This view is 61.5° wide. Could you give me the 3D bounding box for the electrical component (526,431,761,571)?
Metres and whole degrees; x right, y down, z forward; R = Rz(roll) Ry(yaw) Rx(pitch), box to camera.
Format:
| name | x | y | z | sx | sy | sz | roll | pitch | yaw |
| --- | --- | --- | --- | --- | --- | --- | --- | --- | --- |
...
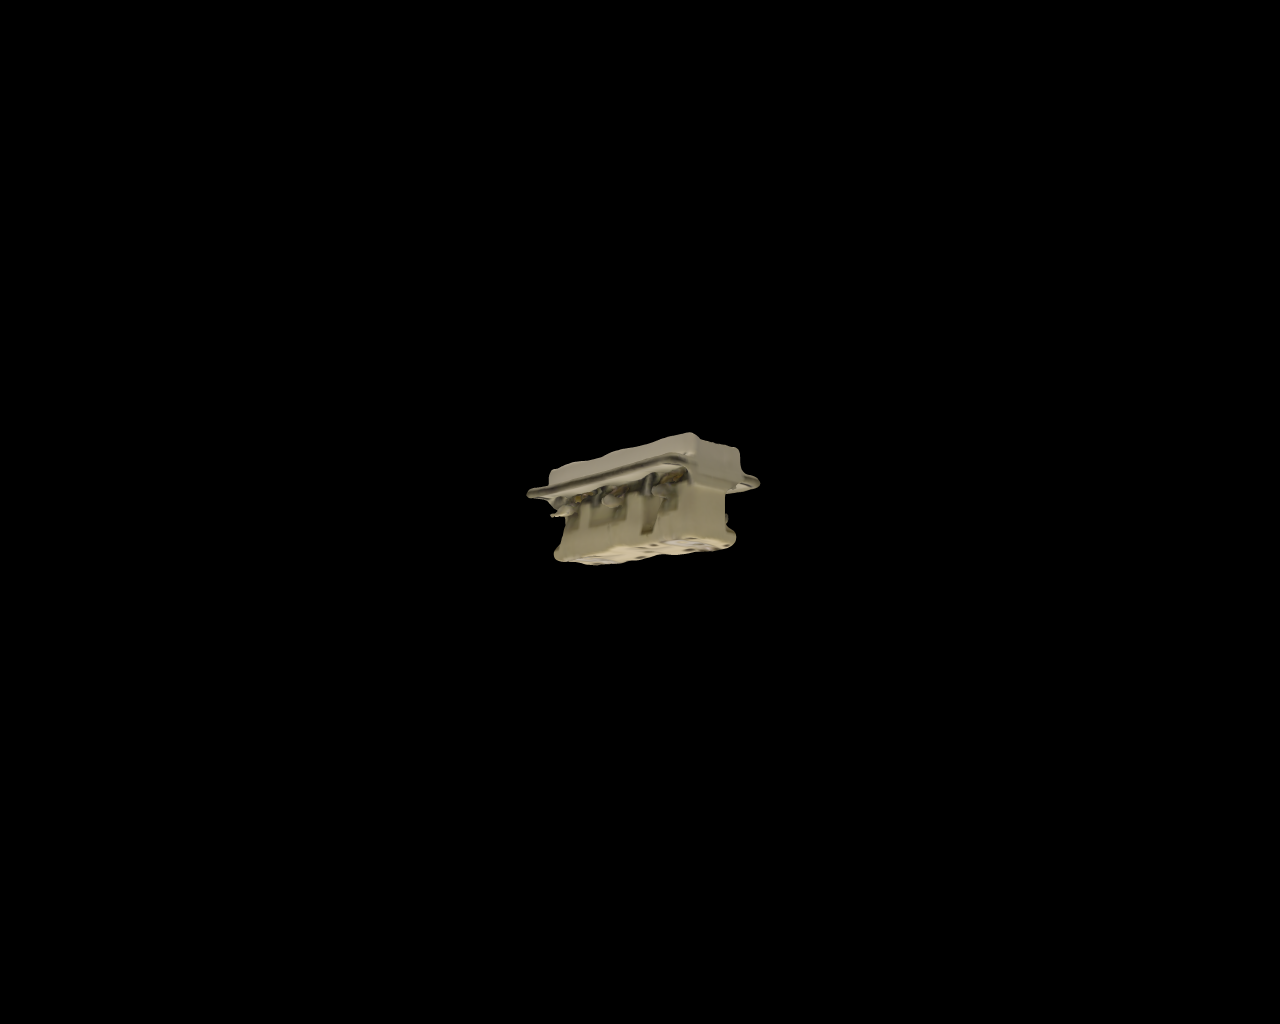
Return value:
| name | x | y | z | sx | sy | sz | roll | pitch | yaw |
| --- | --- | --- | --- | --- | --- | --- | --- | --- | --- |
| electrical component | 0.001 | -0.003 | 0.650 | 0.121 | 0.063 | 0.079 | -11 | -16 | 42 |
